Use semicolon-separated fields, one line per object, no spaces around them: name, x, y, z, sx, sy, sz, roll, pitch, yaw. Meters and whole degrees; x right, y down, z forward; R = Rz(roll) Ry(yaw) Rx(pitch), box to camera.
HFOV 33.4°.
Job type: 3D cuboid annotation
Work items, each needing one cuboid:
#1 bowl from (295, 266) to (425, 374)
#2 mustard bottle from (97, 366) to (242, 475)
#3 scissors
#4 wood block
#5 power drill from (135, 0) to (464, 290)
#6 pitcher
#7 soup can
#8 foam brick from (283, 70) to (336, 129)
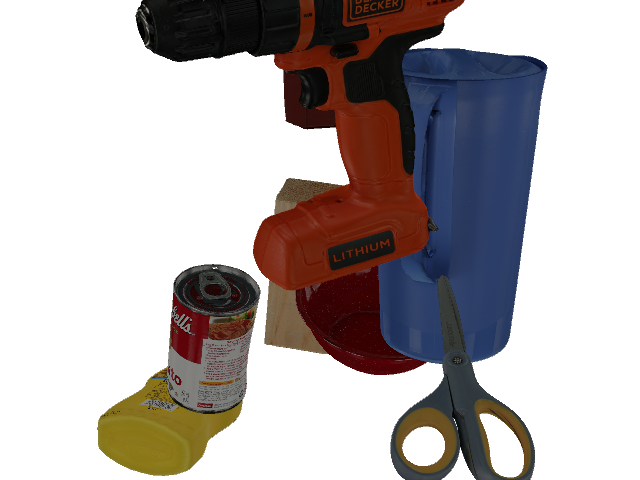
bowl;0.054;0.076;1.009;0.162;0.055;0.162;4;37;-3
mustard bottle;-0.130;0.159;1.037;0.096;0.058;0.191;8;18;17
scissors;0.075;0.092;0.705;0.096;0.016;0.202;-10;37;-12
wood block;-0.017;0.033;1.408;0.090;0.206;0.090;8;23;6
power drill;-0.003;-0.068;0.582;0.184;0.188;0.057;-15;35;-21
pitcher;0.100;-0.026;0.846;0.149;0.243;0.145;-7;21;-21
soup can;-0.087;0.079;0.856;0.068;0.102;0.068;7;31;-4
foam brick;0.011;-0.134;0.993;0.078;0.051;0.053;-6;18;-23
